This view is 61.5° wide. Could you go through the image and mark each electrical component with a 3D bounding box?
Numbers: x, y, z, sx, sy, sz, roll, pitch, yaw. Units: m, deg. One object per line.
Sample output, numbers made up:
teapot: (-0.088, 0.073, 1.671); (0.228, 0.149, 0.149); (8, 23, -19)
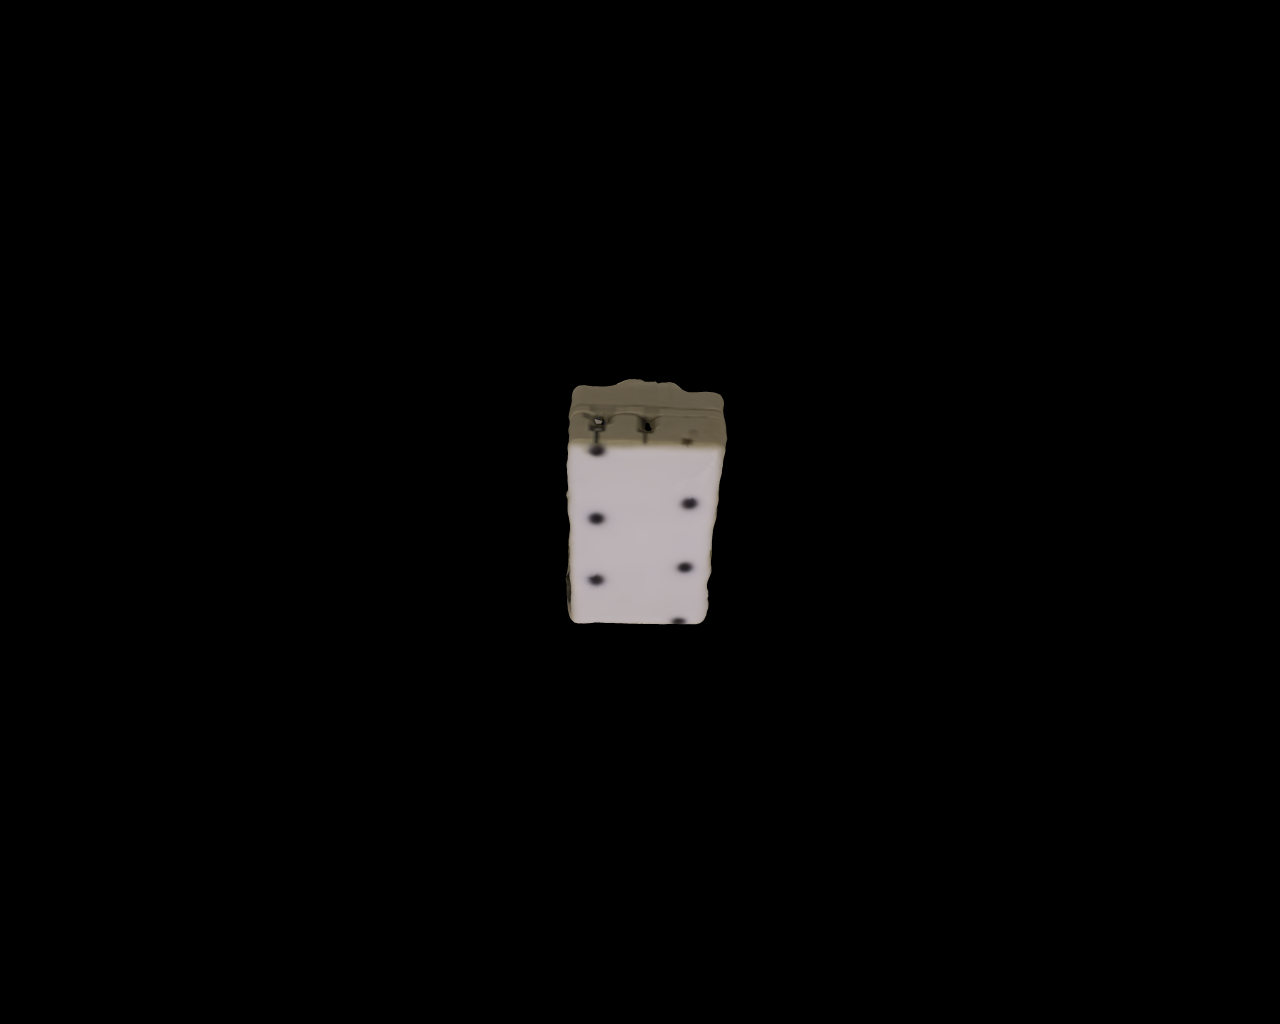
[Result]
electrical component: (0.001, -0.003, 0.650); (0.089, 0.150, 0.062); (2, 43, -2)
